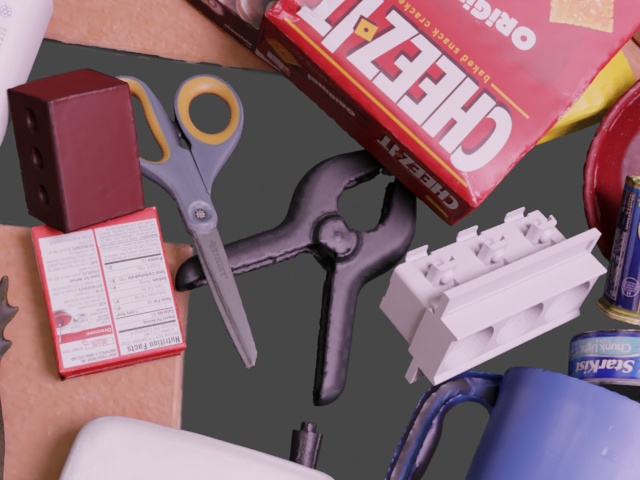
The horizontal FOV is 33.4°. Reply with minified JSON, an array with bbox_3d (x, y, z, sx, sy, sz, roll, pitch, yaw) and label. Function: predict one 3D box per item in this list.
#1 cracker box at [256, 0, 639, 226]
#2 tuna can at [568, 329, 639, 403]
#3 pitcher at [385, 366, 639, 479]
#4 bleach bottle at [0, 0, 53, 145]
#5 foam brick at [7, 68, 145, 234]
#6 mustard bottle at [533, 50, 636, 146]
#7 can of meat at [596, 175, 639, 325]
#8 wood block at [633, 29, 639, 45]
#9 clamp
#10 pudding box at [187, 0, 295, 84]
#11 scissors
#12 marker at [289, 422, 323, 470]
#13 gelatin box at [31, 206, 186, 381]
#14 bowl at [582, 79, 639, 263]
[{"bbox_3d":[0.094,-0.143,0.629,0.164,0.072,0.213,43,80,2],"label":"cracker box"},{"bbox_3d":[0.195,0.080,0.651,0.086,0.086,0.034,10,75,-10],"label":"tuna can"},{"bbox_3d":[0.108,0.198,0.593,0.144,0.149,0.242,35,75,-26],"label":"pitcher"},{"bbox_3d":[-0.240,-0.045,0.596,0.102,0.068,0.251,21,77,-7],"label":"bleach bottle"},{"bbox_3d":[-0.137,-0.051,0.602,0.051,0.053,0.078,-19,115,-34],"label":"foam brick"},{"bbox_3d":[0.131,-0.162,0.704,0.096,0.058,0.191,-20,83,-11],"label":"mustard bottle"},{"bbox_3d":[0.226,0.010,0.640,0.102,0.057,0.084,8,99,1],"label":"can of meat"},{"bbox_3d":[0.276,-0.159,0.720,0.090,0.090,0.206,-41,89,-16],"label":"wood block"},{"bbox_3d":[-0.004,0.001,0.650,0.120,0.039,0.171,34,69,-10],"label":"clamp"},{"bbox_3d":[-0.020,-0.161,0.680,0.113,0.039,0.090,39,73,-2],"label":"pudding box"},{"bbox_3d":[-0.058,-0.026,0.630,0.096,0.016,0.202,-28,70,-25],"label":"scissors"},{"bbox_3d":[-0.015,0.167,0.621,0.020,0.020,0.121,11,76,-10],"label":"marker"},{"bbox_3d":[-0.123,0.031,0.621,0.073,0.030,0.089,-11,80,-16],"label":"gelatin box"},{"bbox_3d":[0.245,-0.040,0.687,0.162,0.055,0.162,0,101,2],"label":"bowl"}]
